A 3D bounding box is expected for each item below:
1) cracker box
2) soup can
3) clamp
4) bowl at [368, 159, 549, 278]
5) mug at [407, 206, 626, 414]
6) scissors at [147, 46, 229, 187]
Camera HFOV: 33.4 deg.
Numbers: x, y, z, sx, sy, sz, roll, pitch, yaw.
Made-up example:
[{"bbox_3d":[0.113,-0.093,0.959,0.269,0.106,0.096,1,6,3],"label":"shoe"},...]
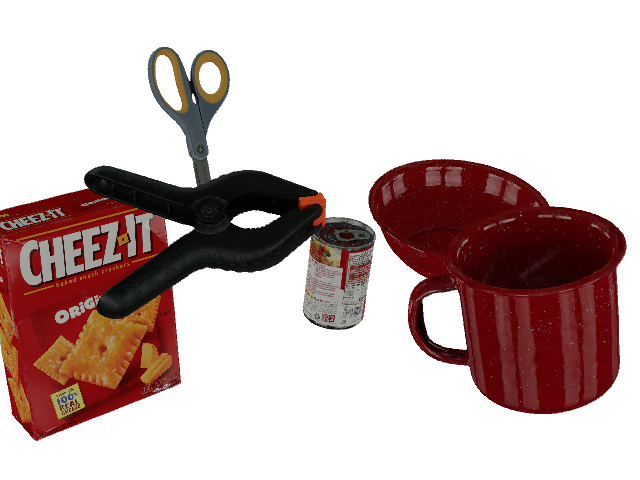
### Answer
[{"bbox_3d":[-0.225,0.064,1.029,0.163,0.214,0.072,-18,28,-32],"label":"cracker box"},{"bbox_3d":[0.019,0.036,1.137,0.068,0.102,0.068,5,28,-3],"label":"soup can"},{"bbox_3d":[-0.085,-0.018,0.747,0.171,0.120,0.039,-15,-25,-14],"label":"clamp"},{"bbox_3d":[0.120,-0.009,0.942,0.162,0.055,0.162,3,35,-2],"label":"bowl"},{"bbox_3d":[0.106,0.040,0.575,0.117,0.081,0.093,-8,27,6],"label":"mug"},{"bbox_3d":[-0.112,-0.106,1.088,0.096,0.202,0.016,-30,13,-30],"label":"scissors"}]
